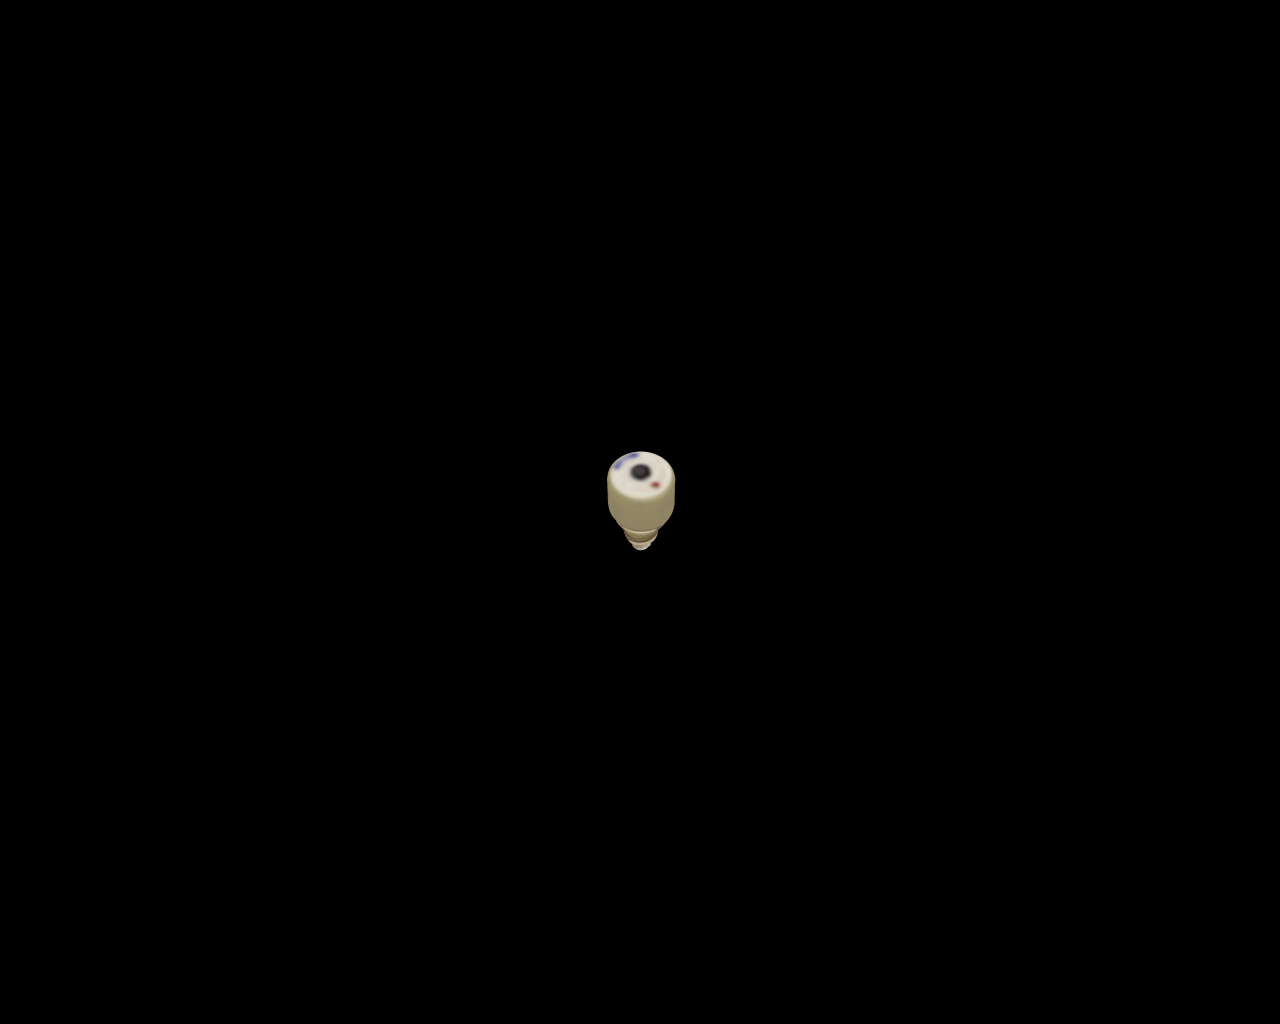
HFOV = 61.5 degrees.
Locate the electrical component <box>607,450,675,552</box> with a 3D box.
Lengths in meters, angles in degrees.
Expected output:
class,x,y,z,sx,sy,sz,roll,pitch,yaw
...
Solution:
class,x,y,z,sx,sy,sz,roll,pitch,yaw
electrical component,0.001,-0.003,0.650,0.040,0.040,0.078,0,-37,0
